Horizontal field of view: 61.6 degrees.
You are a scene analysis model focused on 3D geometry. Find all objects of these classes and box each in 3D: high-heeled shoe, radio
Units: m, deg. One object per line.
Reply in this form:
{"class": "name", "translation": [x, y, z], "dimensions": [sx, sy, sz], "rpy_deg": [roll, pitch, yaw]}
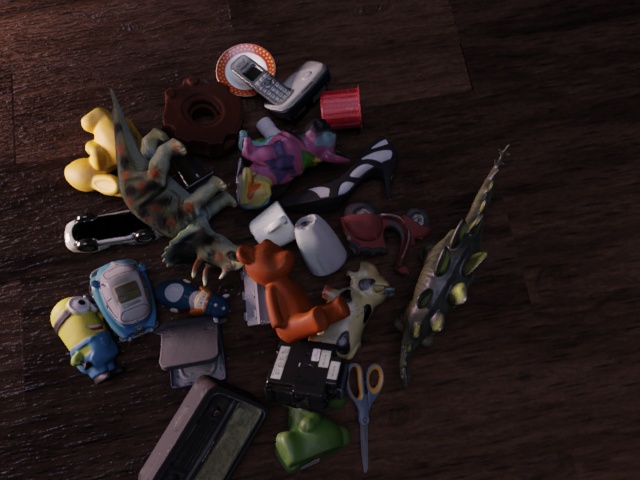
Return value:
{"class": "high-heeled shoe", "translation": [0.041, -0.137, 1.096], "dimensions": [0.249, 0.086, 0.145], "rpy_deg": [-6, 70, -3]}
{"class": "radio", "translation": [-0.207, 0.363, 0.947], "dimensions": [0.131, 0.073, 0.229], "rpy_deg": [37, 76, -25]}

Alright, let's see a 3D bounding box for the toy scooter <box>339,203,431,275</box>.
{"class": "toy scooter", "translation": [0.128, 0.000, 1.061], "dimensions": [0.184, 0.075, 0.135], "rpy_deg": [5, 76, -3]}

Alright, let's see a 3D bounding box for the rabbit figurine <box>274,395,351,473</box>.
{"class": "rabbit figurine", "translation": [-0.026, 0.305, 0.969], "dimensions": [0.159, 0.121, 0.170], "rpy_deg": [-22, 62, -9]}

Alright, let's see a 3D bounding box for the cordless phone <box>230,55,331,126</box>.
{"class": "cordless phone", "translation": [-0.085, -0.347, 1.137], "dimensions": [0.184, 0.088, 0.146], "rpy_deg": [40, 80, 7]}

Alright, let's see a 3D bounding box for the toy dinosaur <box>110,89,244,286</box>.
{"class": "toy dinosaur", "translation": [-0.299, -0.083, 1.026], "dimensions": [0.405, 0.131, 0.192], "rpy_deg": [41, 78, -3]}

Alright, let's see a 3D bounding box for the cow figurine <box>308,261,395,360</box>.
{"class": "cow figurine", "translation": [0.065, 0.131, 1.024], "dimensions": [0.127, 0.085, 0.195], "rpy_deg": [17, 74, 11]}

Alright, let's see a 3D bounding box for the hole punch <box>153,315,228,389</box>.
{"class": "hole punch", "translation": [-0.236, 0.212, 1.014], "dimensions": [0.142, 0.092, 0.116], "rpy_deg": [-11, 42, -1]}

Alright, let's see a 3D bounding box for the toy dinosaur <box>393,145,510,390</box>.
{"class": "toy dinosaur", "translation": [0.240, 0.050, 0.984], "dimensions": [0.105, 0.198, 0.471], "rpy_deg": [23, 79, 3]}

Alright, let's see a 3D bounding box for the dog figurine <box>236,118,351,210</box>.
{"class": "dog figurine", "translation": [-0.054, -0.149, 1.078], "dimensions": [0.219, 0.108, 0.191], "rpy_deg": [1, 106, -12]}

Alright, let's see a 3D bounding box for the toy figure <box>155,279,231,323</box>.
{"class": "toy figure", "translation": [-0.243, 0.115, 1.026], "dimensions": [0.155, 0.058, 0.064], "rpy_deg": [11, 99, 25]}

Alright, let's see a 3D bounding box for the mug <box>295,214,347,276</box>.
{"class": "mug", "translation": [-0.002, -0.003, 1.039], "dimensions": [0.081, 0.107, 0.110], "rpy_deg": [-13, 38, 22]}

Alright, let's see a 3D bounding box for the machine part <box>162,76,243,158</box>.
{"class": "machine part", "translation": [-0.242, -0.255, 1.115], "dimensions": [0.179, 0.056, 0.179], "rpy_deg": [5, 65, -11]}

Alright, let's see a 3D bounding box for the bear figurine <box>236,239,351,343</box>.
{"class": "bear figurine", "translation": [-0.052, 0.076, 0.953], "dimensions": [0.132, 0.120, 0.196], "rpy_deg": [-26, 82, 30]}

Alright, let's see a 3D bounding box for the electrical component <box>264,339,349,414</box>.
{"class": "electrical component", "translation": [-0.019, 0.237, 0.943], "dimensions": [0.134, 0.058, 0.115], "rpy_deg": [7, 44, 13]}

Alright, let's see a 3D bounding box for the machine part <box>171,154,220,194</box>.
{"class": "machine part", "translation": [-0.267, -0.139, 1.119], "dimensions": [0.084, 0.039, 0.139], "rpy_deg": [-33, 79, -2]}

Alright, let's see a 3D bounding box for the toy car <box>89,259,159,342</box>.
{"class": "toy car", "translation": [-0.369, 0.105, 1.015], "dimensions": [0.109, 0.103, 0.161], "rpy_deg": [-19, 76, -24]}

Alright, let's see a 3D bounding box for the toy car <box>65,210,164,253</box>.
{"class": "toy car", "translation": [-0.410, -0.022, 1.082], "dimensions": [0.202, 0.056, 0.073], "rpy_deg": [-10, 70, -3]}

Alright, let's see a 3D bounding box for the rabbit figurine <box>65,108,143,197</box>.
{"class": "rabbit figurine", "translation": [-0.438, -0.158, 1.102], "dimensions": [0.173, 0.122, 0.162], "rpy_deg": [-37, 88, 6]}

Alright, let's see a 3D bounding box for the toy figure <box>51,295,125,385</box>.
{"class": "toy figure", "translation": [-0.444, 0.188, 1.018], "dimensions": [0.089, 0.082, 0.180], "rpy_deg": [-28, 80, -8]}
